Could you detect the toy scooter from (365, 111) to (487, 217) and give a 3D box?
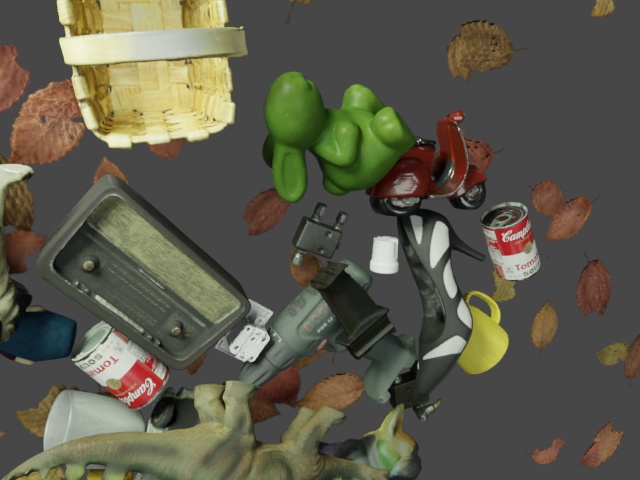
[{"bbox_3d":[0.146,-0.104,0.721,0.184,0.075,0.135,-6,106,-20],"label":"toy scooter"}]

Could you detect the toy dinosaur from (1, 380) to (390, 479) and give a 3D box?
[{"bbox_3d":[-0.119,0.275,0.654,0.471,0.105,0.198,18,61,-18],"label":"toy dinosaur"}]

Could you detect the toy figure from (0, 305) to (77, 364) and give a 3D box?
[{"bbox_3d":[-0.366,0.106,0.616,0.154,0.064,0.057,11,143,-18],"label":"toy figure"}]

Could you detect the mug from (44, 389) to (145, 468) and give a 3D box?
[{"bbox_3d":[-0.275,0.241,0.675,0.107,0.110,0.080,20,97,-39],"label":"mug"}]

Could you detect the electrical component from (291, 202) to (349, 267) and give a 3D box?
[{"bbox_3d":[-0.002,-0.002,0.731,0.063,0.021,0.094,21,100,-26],"label":"electrical component"}]

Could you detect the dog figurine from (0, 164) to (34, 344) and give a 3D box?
[{"bbox_3d":[-0.384,0.006,0.544,0.121,0.173,0.190,-26,135,-60],"label":"dog figurine"}]

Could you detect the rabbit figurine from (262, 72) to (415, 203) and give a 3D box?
[{"bbox_3d":[-0.004,-0.129,0.635,0.170,0.121,0.159,23,122,-40],"label":"rabbit figurine"}]

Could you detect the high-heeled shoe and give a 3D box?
[{"bbox_3d":[0.140,0.083,0.755,0.145,0.086,0.248,23,83,-6],"label":"high-heeled shoe"}]

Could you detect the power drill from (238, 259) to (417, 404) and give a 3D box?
[{"bbox_3d":[0.023,0.155,0.771,0.207,0.086,0.232,36,91,-19],"label":"power drill"}]

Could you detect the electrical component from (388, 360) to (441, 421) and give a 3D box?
[{"bbox_3d":[0.152,0.239,0.859,0.078,0.045,0.102,-8,111,-18],"label":"electrical component"}]

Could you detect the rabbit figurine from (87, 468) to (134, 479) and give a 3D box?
[{"bbox_3d":[-0.238,0.396,0.732,0.173,0.122,0.162,2,112,-22],"label":"rabbit figurine"}]

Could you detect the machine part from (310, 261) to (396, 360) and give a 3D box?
[{"bbox_3d":[0.041,0.090,0.699,0.084,0.039,0.138,-33,113,-3],"label":"machine part"}]

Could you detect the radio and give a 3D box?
[{"bbox_3d":[-0.207,0.045,0.643,0.131,0.073,0.229,-44,117,-1],"label":"radio"}]

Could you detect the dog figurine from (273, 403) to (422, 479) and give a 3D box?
[{"bbox_3d":[0.041,0.327,0.811,0.219,0.192,0.108,-42,149,-26],"label":"dog figurine"}]

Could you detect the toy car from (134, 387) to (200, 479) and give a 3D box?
[{"bbox_3d":[-0.198,0.291,0.695,0.073,0.056,0.202,30,52,-29],"label":"toy car"}]
